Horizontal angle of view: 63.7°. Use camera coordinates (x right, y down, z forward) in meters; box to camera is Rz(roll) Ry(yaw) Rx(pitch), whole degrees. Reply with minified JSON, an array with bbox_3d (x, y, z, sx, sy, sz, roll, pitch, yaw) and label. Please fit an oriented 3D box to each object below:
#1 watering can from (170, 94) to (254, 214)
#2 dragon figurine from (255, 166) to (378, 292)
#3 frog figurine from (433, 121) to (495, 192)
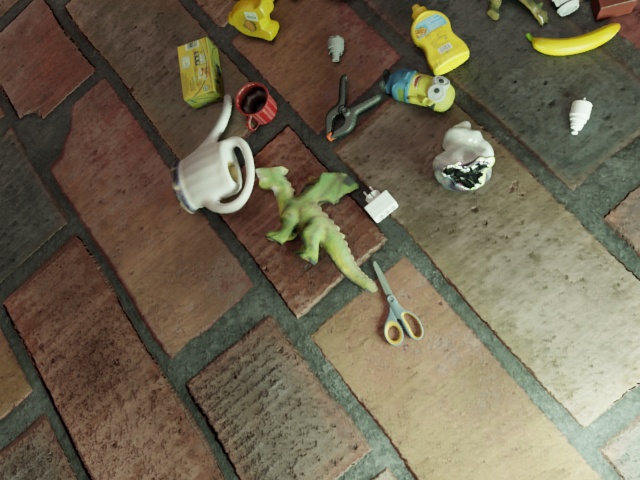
[{"bbox_3d":[-0.283,-0.210,1.347,0.223,0.102,0.354,-22,62,12],"label":"watering can"},{"bbox_3d":[0.004,-0.062,1.233,0.413,0.120,0.245,26,79,18],"label":"dragon figurine"},{"bbox_3d":[0.322,-0.191,1.180,0.136,0.120,0.163,-26,37,19],"label":"frog figurine"}]
